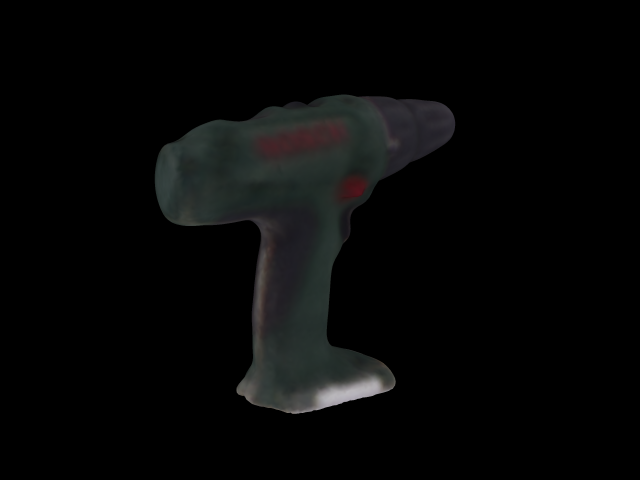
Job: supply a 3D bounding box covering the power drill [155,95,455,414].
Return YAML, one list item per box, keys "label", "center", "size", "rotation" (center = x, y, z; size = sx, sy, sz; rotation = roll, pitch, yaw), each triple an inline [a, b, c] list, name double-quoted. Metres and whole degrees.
- label: "power drill"
  center: [0.004, 0.001, 0.400]
  size: [0.230, 0.208, 0.075]
  rotation: [-3, 6, -33]
